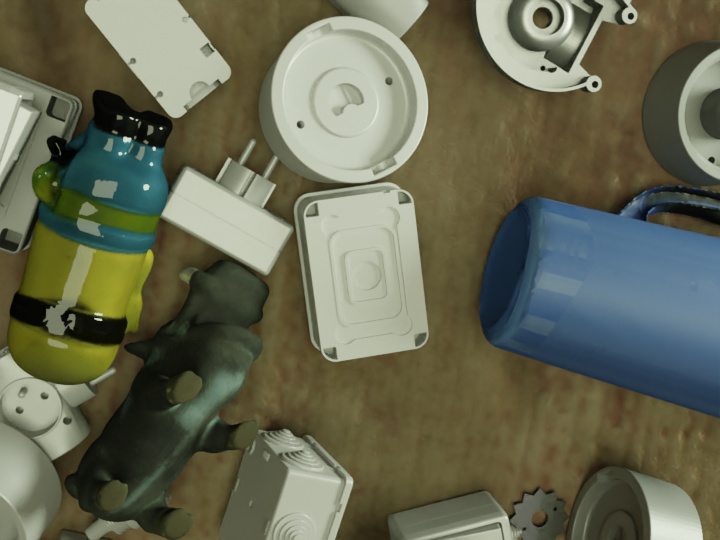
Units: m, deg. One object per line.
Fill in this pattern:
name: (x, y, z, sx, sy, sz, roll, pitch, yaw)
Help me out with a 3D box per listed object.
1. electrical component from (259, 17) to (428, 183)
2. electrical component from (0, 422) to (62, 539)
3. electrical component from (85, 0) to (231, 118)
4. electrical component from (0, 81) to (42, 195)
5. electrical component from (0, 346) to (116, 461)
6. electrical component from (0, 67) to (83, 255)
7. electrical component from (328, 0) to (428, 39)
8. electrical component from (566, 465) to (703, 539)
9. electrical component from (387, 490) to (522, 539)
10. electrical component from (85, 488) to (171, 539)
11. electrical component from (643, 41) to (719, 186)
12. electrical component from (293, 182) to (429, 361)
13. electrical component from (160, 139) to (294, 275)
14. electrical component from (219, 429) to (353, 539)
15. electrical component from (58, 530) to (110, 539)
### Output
electrical component: (-0.016, -0.109, 0.721, 0.108, 0.060, 0.108, 1, 88, -21)
electrical component: (-0.257, 0.155, 0.698, 0.108, 0.060, 0.108, 4, 120, 6)
electrical component: (-0.131, -0.148, 0.701, 0.050, 0.056, 0.089, -39, 103, -3)
electrical component: (-0.231, -0.069, 0.632, 0.061, 0.062, 0.096, 20, 94, -13)
electrical component: (-0.205, 0.079, 0.727, 0.079, 0.044, 0.077, -30, 102, -5)
electrical component: (-0.249, -0.079, 0.689, 0.109, 0.056, 0.108, 21, 94, -12)
electrical component: (0.016, -0.204, 0.725, 0.077, 0.043, 0.079, 41, 89, -13)
electrical component: (0.206, 0.202, 0.788, 0.060, 0.108, 0.108, 14, 96, -18)
electrical component: (0.075, 0.206, 0.787, 0.096, 0.061, 0.061, -12, 100, -8)
electrical component: (-0.165, 0.167, 0.752, 0.061, 0.035, 0.035, -37, 103, 0)
electrical component: (0.267, -0.112, 0.774, 0.108, 0.060, 0.108, -1, 98, -10)
electrical component: (0.000, 0.000, 0.745, 0.078, 0.057, 0.113, -9, 100, -9)
electrical component: (-0.082, -0.051, 0.728, 0.083, 0.047, 0.075, 30, 92, -13)
electrical component: (-0.054, 0.164, 0.739, 0.048, 0.100, 0.099, 16, 95, -25)
electrical component: (-0.217, 0.218, 0.743, 0.077, 0.047, 0.065, 16, 95, -12)
